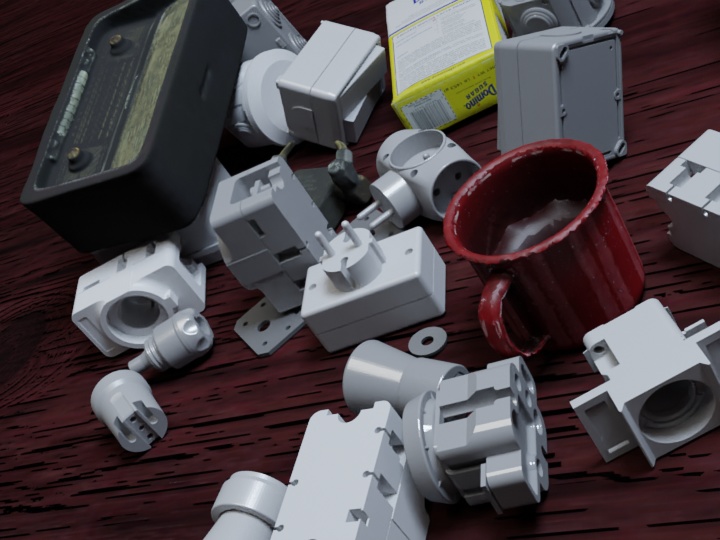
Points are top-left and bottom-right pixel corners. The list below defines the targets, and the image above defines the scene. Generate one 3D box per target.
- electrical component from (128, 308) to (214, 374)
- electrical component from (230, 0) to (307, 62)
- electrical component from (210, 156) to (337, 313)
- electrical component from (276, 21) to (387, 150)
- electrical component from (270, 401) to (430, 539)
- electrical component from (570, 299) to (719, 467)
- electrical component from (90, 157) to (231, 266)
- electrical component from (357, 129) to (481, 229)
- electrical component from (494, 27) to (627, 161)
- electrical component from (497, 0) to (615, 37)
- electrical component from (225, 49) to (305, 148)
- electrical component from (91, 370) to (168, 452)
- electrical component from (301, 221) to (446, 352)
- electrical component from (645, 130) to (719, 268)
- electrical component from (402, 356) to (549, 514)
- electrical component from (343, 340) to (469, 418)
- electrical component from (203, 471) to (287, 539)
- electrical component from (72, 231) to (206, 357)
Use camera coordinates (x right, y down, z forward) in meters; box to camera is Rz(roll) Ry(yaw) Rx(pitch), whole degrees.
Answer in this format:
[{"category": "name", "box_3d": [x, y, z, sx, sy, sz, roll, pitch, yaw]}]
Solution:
[{"category": "electrical component", "box_3d": [-0.135, 0.054, 0.754, 0.061, 0.035, 0.035, -31, 34, 10]}, {"category": "electrical component", "box_3d": [-0.100, -0.193, 0.970, 0.100, 0.099, 0.048, -35, 33, 16]}, {"category": "electrical component", "box_3d": [-0.057, -0.021, 0.721, 0.056, 0.089, 0.050, -21, 36, 20]}, {"category": "electrical component", "box_3d": [-0.015, -0.153, 0.871, 0.061, 0.061, 0.096, 19, 57, 20]}, {"category": "electrical component", "box_3d": [-0.001, 0.120, 0.538, 0.050, 0.055, 0.089, -13, 39, 30]}, {"category": "electrical component", "box_3d": [0.141, 0.051, 0.514, 0.081, 0.042, 0.063, -30, 31, 8]}, {"category": "electrical component", "box_3d": [-0.153, -0.037, 0.862, 0.113, 0.057, 0.078, -21, 36, 20]}, {"category": "electrical component", "box_3d": [0.033, -0.055, 0.732, 0.079, 0.044, 0.077, -37, 34, -10]}, {"category": "electrical component", "box_3d": [0.123, -0.101, 0.675, 0.062, 0.096, 0.061, -20, 23, -34]}, {"category": "electrical component", "box_3d": [0.146, -0.201, 0.810, 0.080, 0.051, 0.080, -23, 35, 18]}, {"category": "electrical component", "box_3d": [-0.077, -0.142, 0.906, 0.051, 0.080, 0.080, -3, 45, 45]}, {"category": "electrical component", "box_3d": [-0.153, 0.094, 0.717, 0.040, 0.040, 0.046, -41, 40, -9]}, {"category": "electrical component", "box_3d": [0.000, 0.000, 0.667, 0.083, 0.075, 0.047, -20, 36, 21]}, {"category": "electrical component", "box_3d": [0.204, -0.033, 0.554, 0.056, 0.050, 0.089, -41, 34, -8]}, {"category": "electrical component", "box_3d": [0.057, 0.084, 0.532, 0.057, 0.058, 0.078, -17, 37, 21]}, {"category": "electrical component", "box_3d": [0.029, 0.065, 0.595, 0.065, 0.044, 0.044, 7, 52, 39]}, {"category": "electrical component", "box_3d": [-0.061, 0.142, 0.573, 0.045, 0.045, 0.055, -9, 41, 33]}, {"category": "electrical component", "box_3d": [-0.165, 0.020, 0.808, 0.089, 0.050, 0.055, -27, 34, 12]}]
